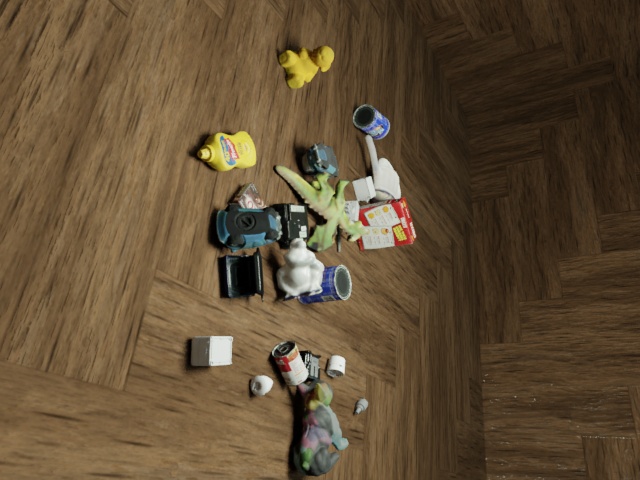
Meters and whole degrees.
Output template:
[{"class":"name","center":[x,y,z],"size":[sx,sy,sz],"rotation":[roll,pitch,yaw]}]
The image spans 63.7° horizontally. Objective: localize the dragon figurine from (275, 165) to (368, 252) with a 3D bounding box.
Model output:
[{"class":"dragon figurine","center":[0.005,-0.083,1.654],"size":[0.409,0.245,0.121],"rotation":[11,-14,-41]}]

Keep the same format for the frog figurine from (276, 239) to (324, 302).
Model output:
[{"class":"frog figurine","center":[-0.060,0.079,1.438],"size":[0.136,0.160,0.123],"rotation":[-14,-4,24]}]

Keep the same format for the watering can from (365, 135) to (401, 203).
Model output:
[{"class":"watering can","center":[0.250,-0.250,2.111],"size":[0.103,0.229,0.341],"rotation":[-10,-38,30]}]
